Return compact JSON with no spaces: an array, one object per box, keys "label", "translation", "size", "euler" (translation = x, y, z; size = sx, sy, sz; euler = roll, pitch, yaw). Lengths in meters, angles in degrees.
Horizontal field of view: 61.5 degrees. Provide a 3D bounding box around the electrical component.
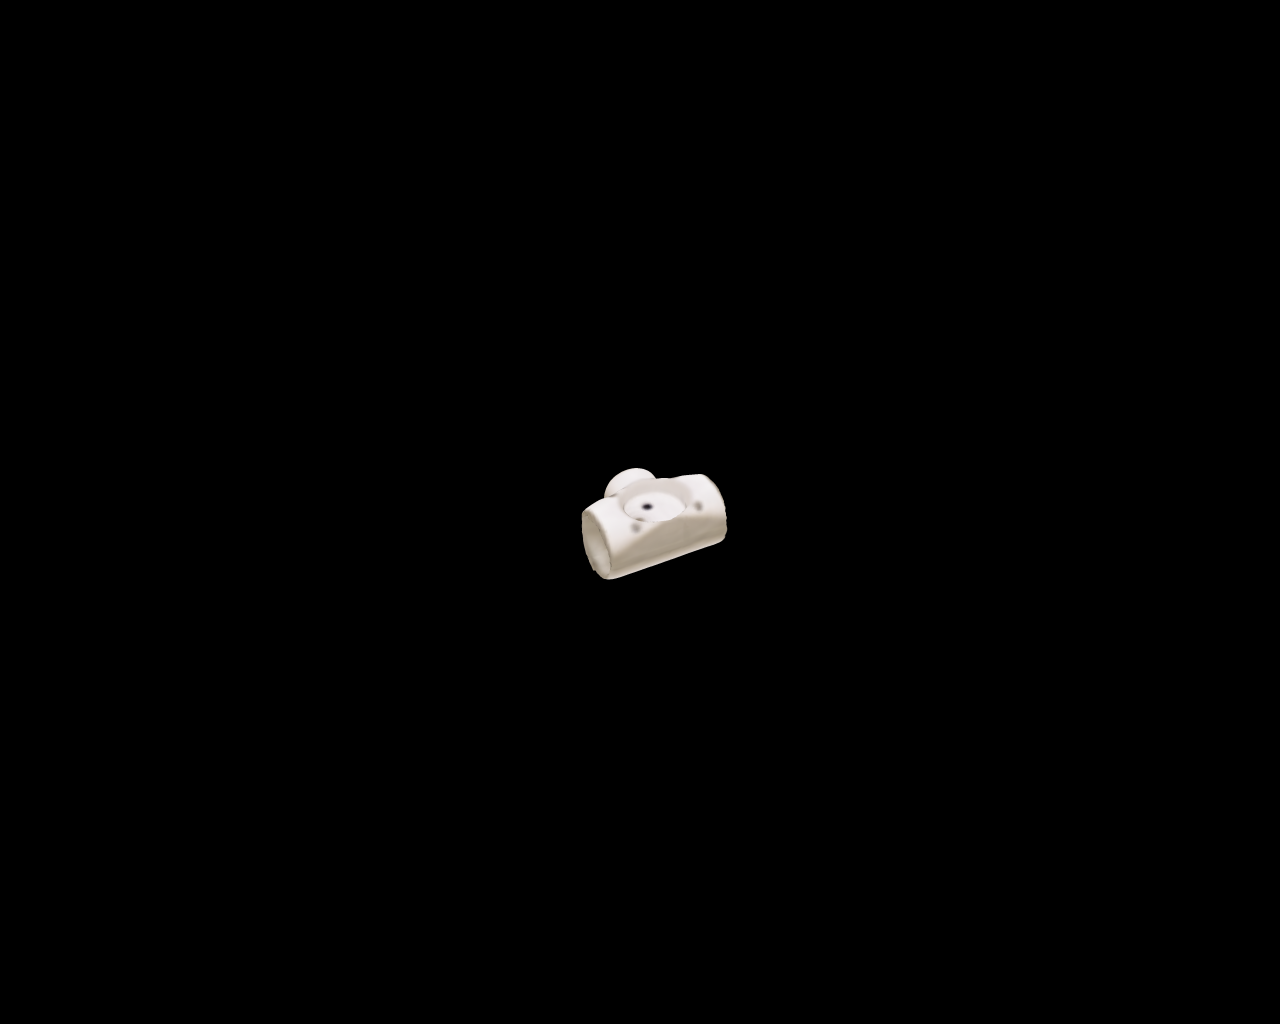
[{"label":"electrical component","translation":[0.001,-0.003,0.650],"size":[0.077,0.044,0.079],"euler":[-18,44,-19]}]
